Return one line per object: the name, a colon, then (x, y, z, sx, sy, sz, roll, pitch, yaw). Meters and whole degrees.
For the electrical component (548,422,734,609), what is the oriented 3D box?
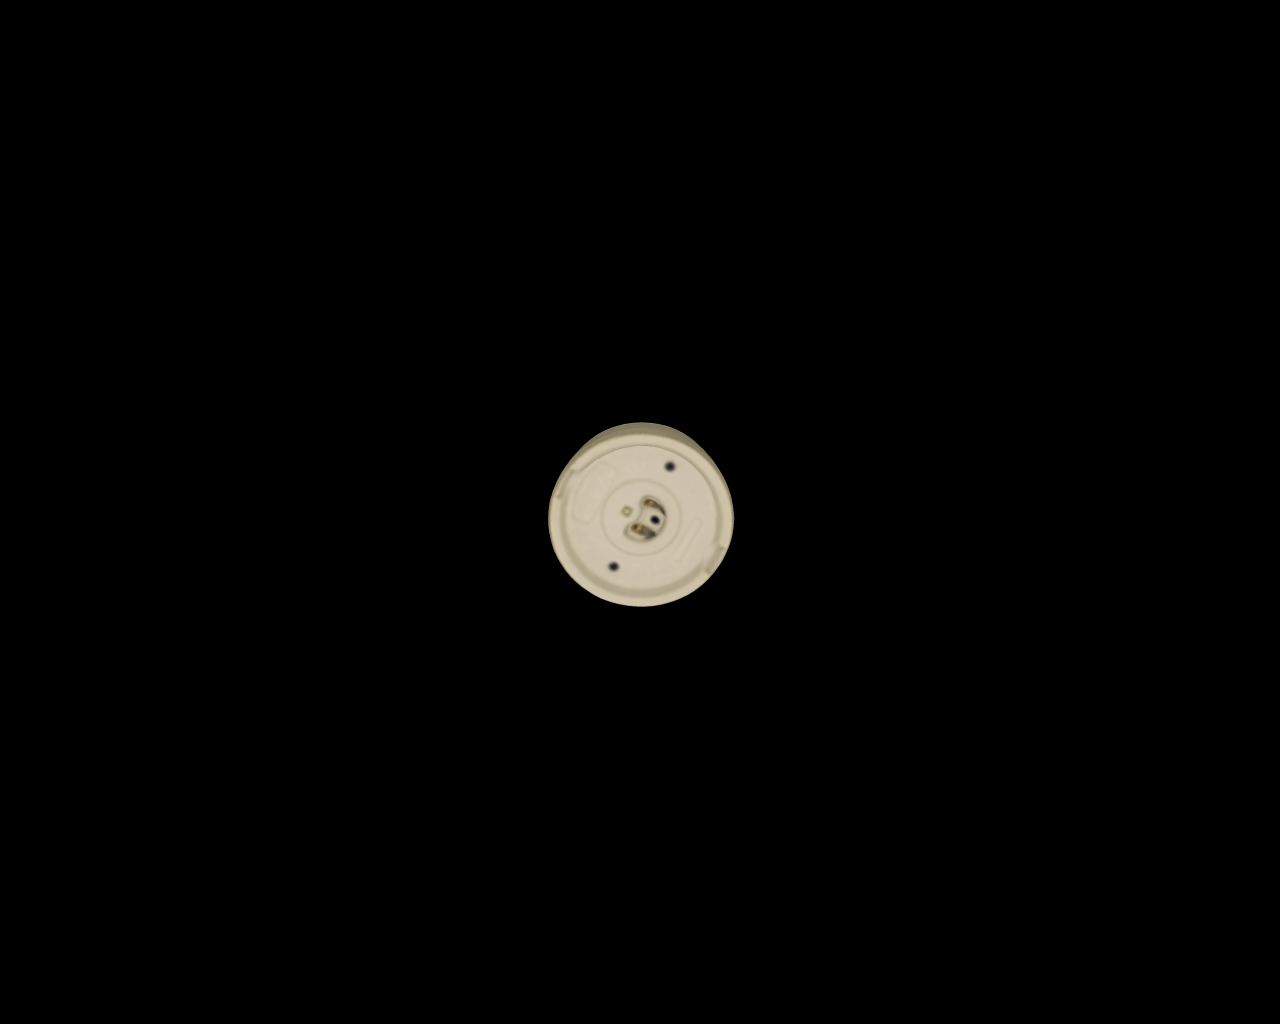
electrical component: (0.001, -0.003, 0.650, 0.108, 0.108, 0.060, 0, 17, 0)
